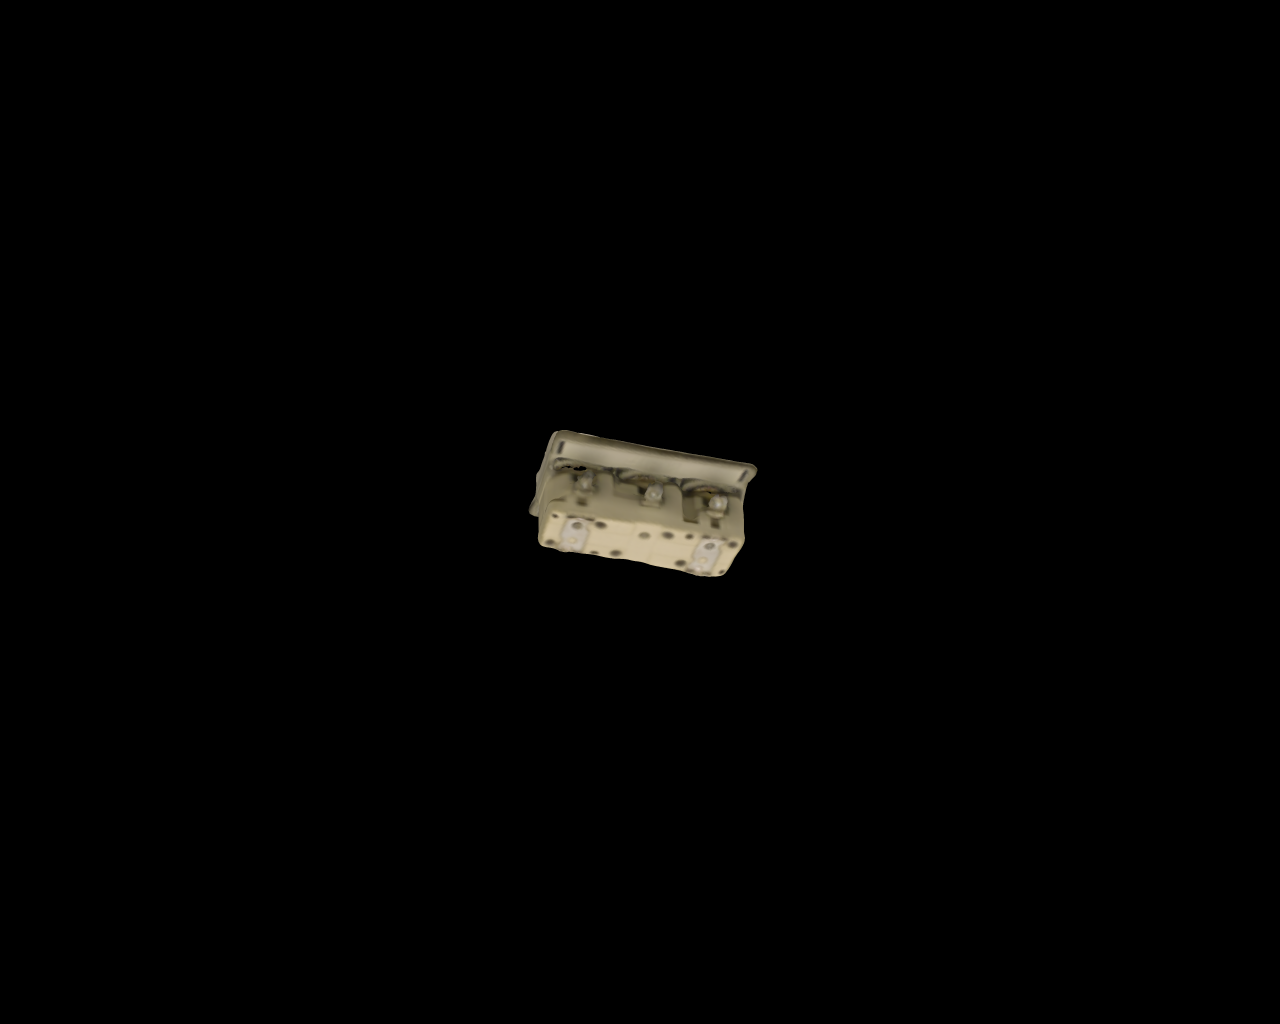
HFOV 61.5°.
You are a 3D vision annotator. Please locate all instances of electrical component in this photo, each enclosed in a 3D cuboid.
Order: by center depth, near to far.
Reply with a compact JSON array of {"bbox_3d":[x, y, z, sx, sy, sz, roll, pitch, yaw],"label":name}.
[{"bbox_3d":[0.001,-0.003,0.650,0.121,0.063,0.078,11,-39,-13],"label":"electrical component"}]
